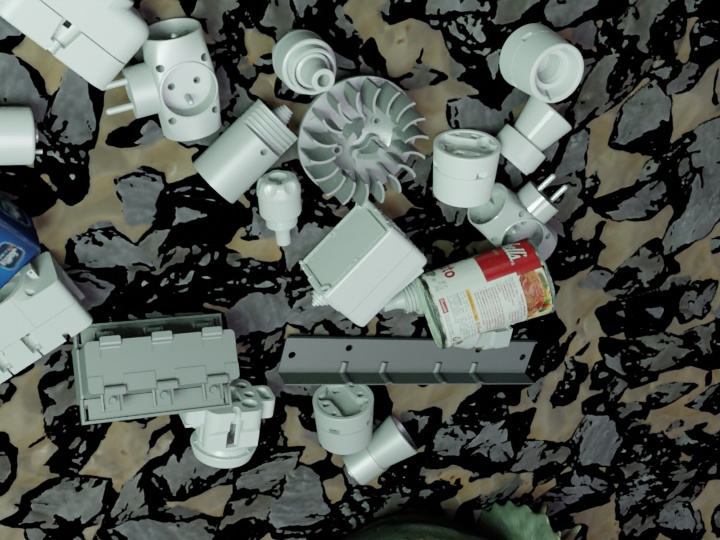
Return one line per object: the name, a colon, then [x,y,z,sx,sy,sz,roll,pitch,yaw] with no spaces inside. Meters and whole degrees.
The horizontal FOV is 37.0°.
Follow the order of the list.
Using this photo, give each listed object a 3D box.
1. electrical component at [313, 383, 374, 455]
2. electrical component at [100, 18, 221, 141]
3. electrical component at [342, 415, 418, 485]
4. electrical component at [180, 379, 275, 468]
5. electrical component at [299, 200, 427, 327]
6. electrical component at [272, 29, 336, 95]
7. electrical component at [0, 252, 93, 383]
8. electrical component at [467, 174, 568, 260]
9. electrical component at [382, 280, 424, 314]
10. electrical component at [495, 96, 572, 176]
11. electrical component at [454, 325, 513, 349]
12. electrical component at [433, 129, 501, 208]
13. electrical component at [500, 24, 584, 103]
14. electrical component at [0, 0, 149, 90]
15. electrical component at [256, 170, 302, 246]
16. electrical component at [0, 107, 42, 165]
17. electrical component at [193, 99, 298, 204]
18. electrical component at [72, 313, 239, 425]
electrical component: [-0.014,0.134,0.979,0.055,0.055,0.047,-15,127,-17]
electrical component: [-0.144,-0.130,0.765,0.079,0.044,0.077,-18,125,-15]
electrical component: [0.016,0.174,1.026,0.065,0.044,0.044,-36,127,4]
electrical component: [-0.116,0.133,0.928,0.078,0.058,0.057,-2,116,-24]
electrical component: [0.000,0.000,0.900,0.096,0.061,0.061,-46,127,6]
electrical component: [-0.037,-0.150,0.792,0.043,0.062,0.043,-12,123,-19]
electrical component: [-0.257,0.033,0.806,0.089,0.050,0.055,-33,127,-4]
electrical component: [0.148,-0.051,0.946,0.079,0.044,0.077,-44,127,15]
electrical component: [0.049,0.023,0.954,0.061,0.035,0.035,-16,124,-13]
electrical component: [0.145,-0.114,0.911,0.045,0.045,0.055,34,101,-36]
electrical component: [0.109,0.046,0.990,0.055,0.048,0.066,-7,122,-31]
electrical component: [0.087,-0.084,0.896,0.055,0.055,0.047,-11,126,-19]
electrical component: [0.150,-0.168,0.879,0.055,0.047,0.055,-12,123,-19]
electrical component: [-0.190,-0.174,0.711,0.059,0.053,0.095,-47,127,7]
electrical component: [-0.063,-0.047,0.859,0.035,0.035,0.061,-15,127,-17]
electrical component: [-0.258,-0.092,0.737,0.078,0.040,0.040,-4,120,-23]
electrical component: [-0.083,-0.094,0.816,0.081,0.043,0.043,-44,127,4]
electrical component: [-0.163,0.076,0.860,0.121,0.063,0.078,-4,79,-23]
